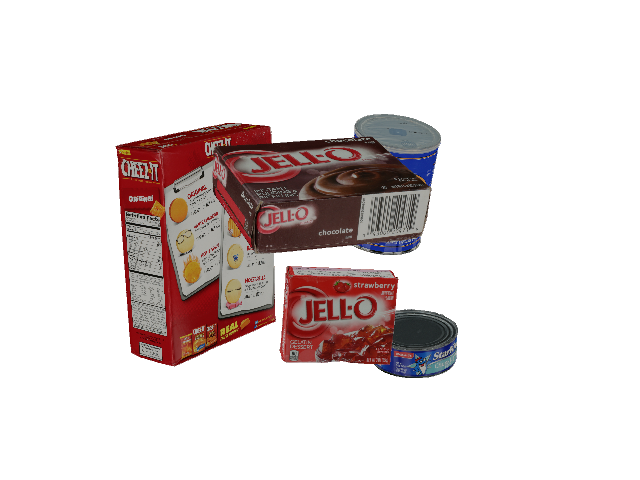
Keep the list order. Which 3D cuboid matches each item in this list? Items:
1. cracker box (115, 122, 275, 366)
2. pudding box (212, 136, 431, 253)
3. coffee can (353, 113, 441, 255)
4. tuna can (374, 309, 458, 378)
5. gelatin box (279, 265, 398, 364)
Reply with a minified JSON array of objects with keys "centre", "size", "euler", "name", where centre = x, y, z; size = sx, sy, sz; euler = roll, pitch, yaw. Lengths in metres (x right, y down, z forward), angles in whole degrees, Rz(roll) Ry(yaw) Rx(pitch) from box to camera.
[{"centre":[-0.121,-0.001,1.074],"size":[0.072,0.214,0.163],"euler":[9,18,35],"name":"cracker box"},{"centre":[-0.002,-0.031,0.660],"size":[0.113,0.039,0.090],"euler":[-4,28,-22],"name":"pudding box"},{"centre":[0.082,-0.068,1.283],"size":[0.102,0.140,0.103],"euler":[6,28,-4],"name":"coffee can"},{"centre":[0.090,0.100,1.038],"size":[0.086,0.034,0.086],"euler":[-1,21,0],"name":"tuna can"},{"centre":[0.014,0.060,0.854],"size":[0.089,0.073,0.030],"euler":[2,13,-8],"name":"gelatin box"}]
